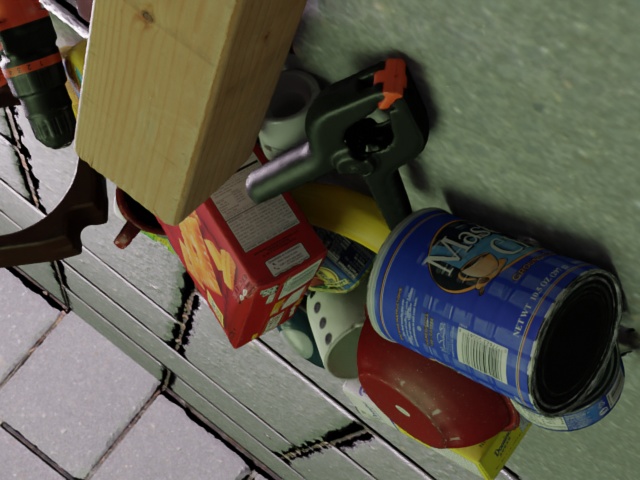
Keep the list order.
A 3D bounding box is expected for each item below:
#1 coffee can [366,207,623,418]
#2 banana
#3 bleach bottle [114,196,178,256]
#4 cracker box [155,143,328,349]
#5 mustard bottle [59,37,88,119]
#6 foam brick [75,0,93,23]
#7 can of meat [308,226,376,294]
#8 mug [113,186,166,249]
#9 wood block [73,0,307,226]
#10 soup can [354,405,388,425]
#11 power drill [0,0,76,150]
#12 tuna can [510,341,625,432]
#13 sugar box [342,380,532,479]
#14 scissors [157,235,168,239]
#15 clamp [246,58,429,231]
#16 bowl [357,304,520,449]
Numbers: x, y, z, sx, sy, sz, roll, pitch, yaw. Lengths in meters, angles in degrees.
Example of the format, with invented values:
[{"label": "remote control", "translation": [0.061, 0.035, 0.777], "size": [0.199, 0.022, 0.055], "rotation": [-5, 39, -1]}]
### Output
[{"label": "coffee can", "translation": [0.117, 0.046, 0.726], "size": [0.141, 0.102, 0.102], "rotation": [23, 157, 41]}, {"label": "banana", "translation": [0.043, 0.002, 0.843], "size": [0.198, 0.037, 0.070], "rotation": [37, 121, 11]}, {"label": "bleach bottle", "translation": [-0.110, 0.015, 1.183], "size": [0.251, 0.068, 0.103], "rotation": [37, 165, -1]}, {"label": "cracker box", "translation": [-0.090, -0.033, 0.871], "size": [0.214, 0.072, 0.164], "rotation": [56, 160, 12]}, {"label": "mustard bottle", "translation": [-0.196, -0.138, 0.972], "size": [0.192, 0.058, 0.096], "rotation": [6, 130, 61]}, {"label": "foam brick", "translation": [-0.116, -0.171, 0.693], "size": [0.051, 0.078, 0.053], "rotation": [38, 163, 9]}, {"label": "can of meat", "translation": [-0.006, 0.001, 0.945], "size": [0.084, 0.057, 0.102], "rotation": [43, 163, -21]}, {"label": "mug", "translation": [-0.170, -0.039, 1.082], "size": [0.093, 0.117, 0.082], "rotation": [35, 169, -12]}, {"label": "wood block", "translation": [-0.077, -0.114, 0.635], "size": [0.091, 0.090, 0.206], "rotation": [37, 144, 8]}, {"label": "soup can", "translation": [0.092, 0.160, 1.095], "size": [0.102, 0.068, 0.068], "rotation": [9, 148, 39]}, {"label": "power drill", "translation": [-0.291, -0.175, 0.991], "size": [0.188, 0.057, 0.184], "rotation": [11, 120, 56]}, {"label": "tuna can", "translation": [0.172, 0.092, 0.761], "size": [0.086, 0.086, 0.033], "rotation": [26, 160, 36]}, {"label": "sugar box", "translation": [0.112, 0.146, 1.007], "size": [0.176, 0.093, 0.048], "rotation": [23, 157, 40]}, {"label": "scissors", "translation": [-0.075, 0.012, 1.097], "size": [0.202, 0.016, 0.096], "rotation": [-4, 145, 44]}, {"label": "clamp", "translation": [0.013, -0.060, 0.704], "size": [0.120, 0.039, 0.171], "rotation": [2, 149, -6]}, {"label": "bowl", "translation": [0.084, 0.122, 0.882], "size": [0.162, 0.055, 0.162], "rotation": [37, 161, 15]}]
